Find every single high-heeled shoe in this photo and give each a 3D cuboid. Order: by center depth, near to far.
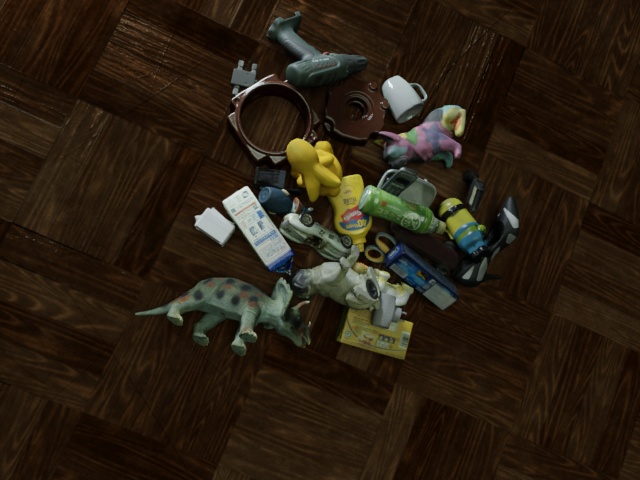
[{"bbox_3d":[0.423,0.002,1.385,0.145,0.086,0.248,7,93,-16],"label":"high-heeled shoe"}]

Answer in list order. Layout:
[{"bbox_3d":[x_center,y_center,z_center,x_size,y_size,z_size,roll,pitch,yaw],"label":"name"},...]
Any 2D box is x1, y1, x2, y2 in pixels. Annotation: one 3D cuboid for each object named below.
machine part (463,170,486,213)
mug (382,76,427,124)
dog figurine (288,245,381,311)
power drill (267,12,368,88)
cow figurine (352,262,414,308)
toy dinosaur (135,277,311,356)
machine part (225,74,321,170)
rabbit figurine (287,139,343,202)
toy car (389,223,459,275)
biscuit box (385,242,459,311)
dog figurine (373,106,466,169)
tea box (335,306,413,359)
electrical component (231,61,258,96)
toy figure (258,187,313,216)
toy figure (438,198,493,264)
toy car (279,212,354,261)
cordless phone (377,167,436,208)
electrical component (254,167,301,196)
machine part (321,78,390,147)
[{"bbox_3d":[0.396,-0.132,1.379,0.039,0.139,0.084,4,122,4],"label":"machine part"},{"bbox_3d":[0.219,-0.376,1.400,0.109,0.080,0.107,-31,80,-8],"label":"mug"},{"bbox_3d":[0.032,0.122,1.288,0.190,0.121,0.172,-30,86,32],"label":"dog figurine"},{"bbox_3d":[-0.018,-0.471,1.345,0.232,0.086,0.207,-32,80,-32],"label":"power drill"},{"bbox_3d":[0.143,0.122,1.344,0.167,0.068,0.098,26,92,-4],"label":"cow figurine"},{"bbox_3d":[-0.213,0.149,1.252,0.405,0.131,0.192,16,48,11],"label":"toy dinosaur"},{"bbox_3d":[-0.115,-0.290,1.332,0.201,0.087,0.201,-34,91,-9],"label":"machine part"},{"bbox_3d":[-0.022,-0.166,1.266,0.122,0.173,0.162,-28,60,12],"label":"rabbit figurine"},{"bbox_3d":[0.266,0.012,1.380,0.202,0.053,0.089,30,65,-4],"label":"toy car"},{"bbox_3d":[0.253,0.089,1.336,0.202,0.063,0.059,38,115,-16],"label":"biscuit box"},{"bbox_3d":[0.253,-0.267,1.382,0.219,0.108,0.191,8,84,-6],"label":"dog figurine"},{"bbox_3d":[0.133,0.227,1.328,0.170,0.068,0.098,19,80,-6],"label":"tea box"},{"bbox_3d":[-0.191,-0.405,1.363,0.063,0.021,0.094,12,82,-9],"label":"electrical component"},{"bbox_3d":[-0.079,-0.083,1.313,0.154,0.064,0.058,25,45,-42],"label":"toy figure"},{"bbox_3d":[0.365,-0.029,1.353,0.082,0.089,0.180,-22,54,-3],"label":"toy figure"},{"bbox_3d":[-0.003,-0.004,1.308,0.201,0.073,0.056,29,56,-19],"label":"toy car"},{"bbox_3d":[0.227,-0.132,1.322,0.147,0.184,0.088,22,77,-6],"label":"cordless phone"},{"bbox_3d":[-0.104,-0.142,1.324,0.119,0.075,0.047,7,84,-5],"label":"electrical component"},{"bbox_3d":[0.090,-0.330,1.385,0.179,0.056,0.179,1,85,-8],"label":"machine part"}]
